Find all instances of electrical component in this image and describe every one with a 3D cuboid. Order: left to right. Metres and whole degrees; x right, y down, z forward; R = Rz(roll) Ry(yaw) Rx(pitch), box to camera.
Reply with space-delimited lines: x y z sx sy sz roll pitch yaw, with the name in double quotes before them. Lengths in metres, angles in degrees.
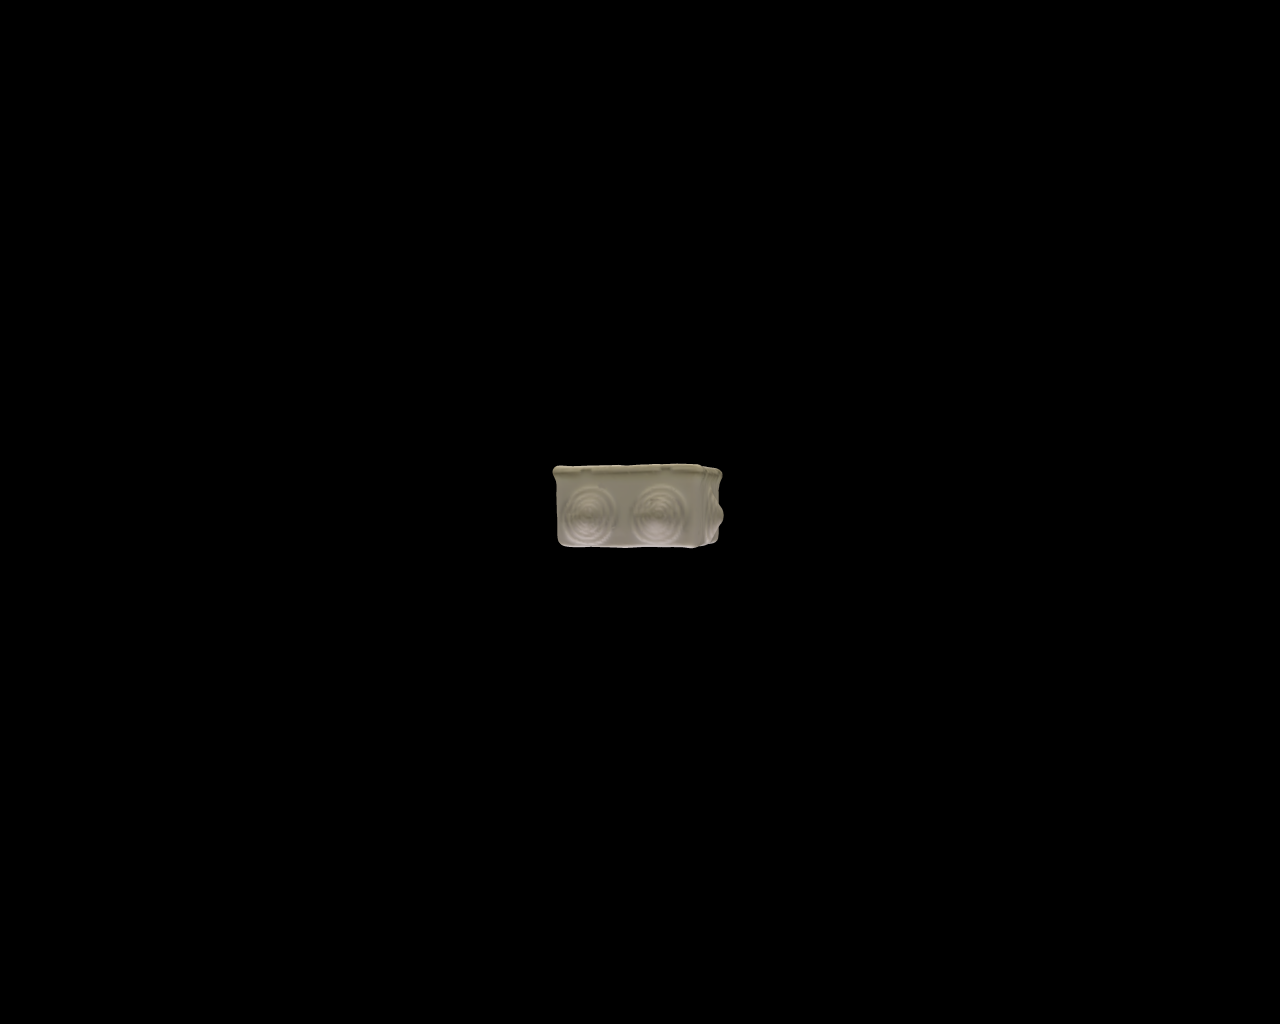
"electrical component" 0.001 -0.003 0.650 0.100 0.048 0.100 0 0 13
